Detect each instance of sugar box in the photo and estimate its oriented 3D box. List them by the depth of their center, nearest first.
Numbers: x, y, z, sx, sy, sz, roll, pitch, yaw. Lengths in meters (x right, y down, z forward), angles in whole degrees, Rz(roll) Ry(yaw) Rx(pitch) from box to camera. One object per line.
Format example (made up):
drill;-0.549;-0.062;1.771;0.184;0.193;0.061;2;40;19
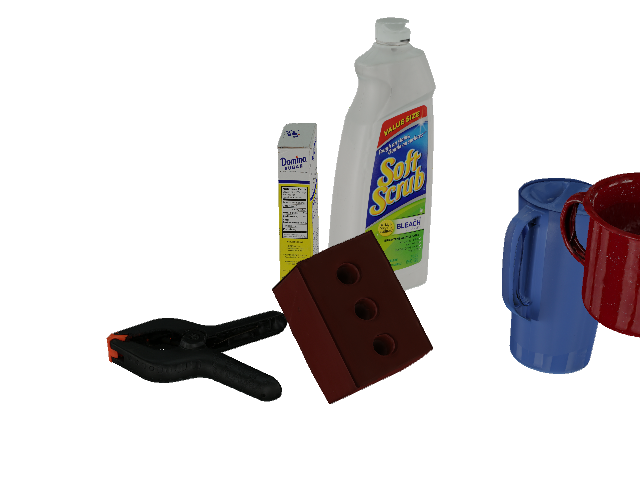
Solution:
sugar box;-0.027;-0.043;1.269;0.048;0.176;0.093;-1;23;5

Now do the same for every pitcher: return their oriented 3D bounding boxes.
pitcher;0.305;0.050;1.392;0.149;0.243;0.145;5;23;6

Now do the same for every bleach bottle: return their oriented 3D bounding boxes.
bleach bottle;0.055;-0.076;0.982;0.102;0.251;0.068;-10;24;-25

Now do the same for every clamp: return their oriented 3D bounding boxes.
clamp;-0.110;0.098;1.002;0.171;0.039;0.120;9;26;6

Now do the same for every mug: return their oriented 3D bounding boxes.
mug;0.211;0.007;0.722;0.093;0.081;0.117;-28;40;-35

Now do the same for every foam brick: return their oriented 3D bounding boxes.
foam brick;0.017;0.045;0.605;0.052;0.078;0.051;-24;-9;-26
